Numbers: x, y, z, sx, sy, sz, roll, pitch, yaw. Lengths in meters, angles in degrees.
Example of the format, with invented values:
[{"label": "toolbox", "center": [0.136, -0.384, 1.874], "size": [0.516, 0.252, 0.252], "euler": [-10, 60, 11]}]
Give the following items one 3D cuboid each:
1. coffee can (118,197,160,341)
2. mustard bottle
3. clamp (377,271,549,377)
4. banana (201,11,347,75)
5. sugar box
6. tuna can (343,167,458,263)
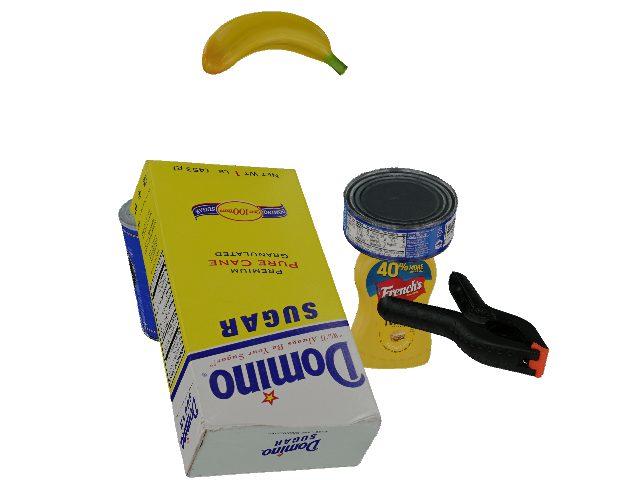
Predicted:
[{"label": "coffee can", "center": [-0.155, 0.025, 1.155], "size": [0.103, 0.140, 0.103], "euler": [-5, 26, 2]}, {"label": "mustard bottle", "center": [0.087, 0.053, 1.249], "size": [0.096, 0.192, 0.058], "euler": [0, 14, -12]}, {"label": "clamp", "center": [0.154, 0.078, 1.039], "size": [0.172, 0.039, 0.120], "euler": [26, 38, 32]}, {"label": "banana", "center": [-0.050, -0.195, 1.045], "size": [0.197, 0.070, 0.037], "euler": [-11, -34, -46]}, {"label": "sugar box", "center": [-0.038, 0.034, 0.555], "size": [0.093, 0.176, 0.048], "euler": [1, -45, -24]}, {"label": "tuna can", "center": [0.060, -0.019, 0.806], "size": [0.086, 0.034, 0.086], "euler": [1, 34, -1]}]
